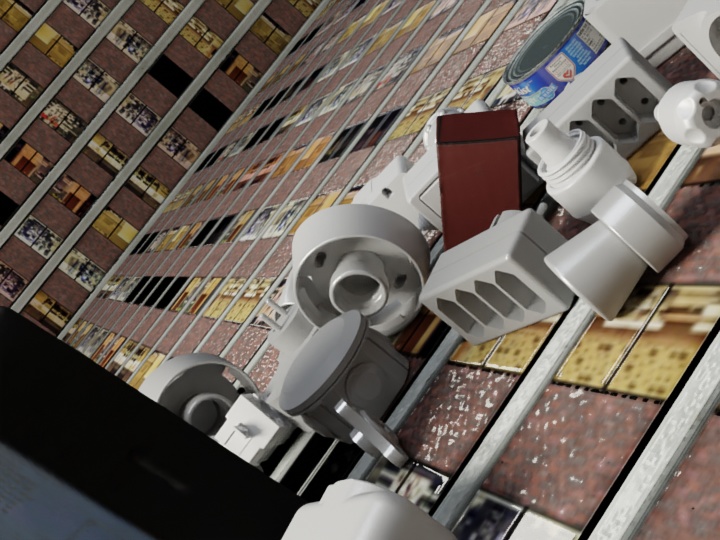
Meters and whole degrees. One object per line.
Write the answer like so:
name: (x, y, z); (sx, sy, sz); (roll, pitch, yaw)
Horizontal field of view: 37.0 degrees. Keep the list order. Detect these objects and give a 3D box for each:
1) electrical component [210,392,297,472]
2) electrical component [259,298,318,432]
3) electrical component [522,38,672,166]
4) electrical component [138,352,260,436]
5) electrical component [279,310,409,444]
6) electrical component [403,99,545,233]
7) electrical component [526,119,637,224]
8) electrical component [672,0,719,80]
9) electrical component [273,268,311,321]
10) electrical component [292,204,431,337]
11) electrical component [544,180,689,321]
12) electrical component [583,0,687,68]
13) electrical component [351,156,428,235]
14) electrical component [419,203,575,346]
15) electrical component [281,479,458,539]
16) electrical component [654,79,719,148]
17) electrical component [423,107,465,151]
electrical component: (-0.080, 0.122, 0.771); (0.055, 0.048, 0.066); (-54, -15, 6)
electrical component: (-0.043, 0.049, 0.794); (0.052, 0.074, 0.138); (-41, 18, 31)
electrical component: (0.145, -0.099, 0.659); (0.083, 0.047, 0.075); (-44, 18, 24)
electrical component: (-0.125, 0.114, 0.838); (0.099, 0.099, 0.064); (-55, 22, -15)
electrical component: (-0.011, 0.070, 0.699); (0.080, 0.051, 0.080); (-46, 16, 17)
electrical component: (0.074, -0.058, 0.736); (0.096, 0.062, 0.061); (-46, 16, 15)
electrical component: (0.121, -0.059, 0.605); (0.043, 0.062, 0.043); (-46, 16, 17)
electrical component: (0.212, -0.135, 0.550); (0.055, 0.050, 0.089); (-56, 16, -19)
electrical component: (-0.037, 0.006, 0.903); (0.077, 0.043, 0.079); (-66, -6, -45)
electrical component: (0.000, 0.000, 0.750); (0.099, 0.099, 0.064); (-43, 23, 27)
electrical component: (0.123, -0.010, 0.518); (0.055, 0.045, 0.045); (-47, 16, 10)
electrical component: (0.197, -0.191, 0.709); (0.078, 0.057, 0.113); (-40, 19, 35)
electrical component: (0.021, -0.042, 0.870); (0.089, 0.050, 0.055); (-46, 16, 16)
electrical component: (0.087, -0.008, 0.612); (0.083, 0.047, 0.075); (-29, 26, 53)
electrical component: (0.000, 0.138, 0.504); (0.095, 0.054, 0.059); (-27, 28, 55)
electrical component: (0.173, -0.083, 0.568); (0.035, 0.035, 0.061); (-50, 13, 1)
electrical component: (0.080, -0.102, 0.860); (0.048, 0.048, 0.062); (-48, 23, 7)
